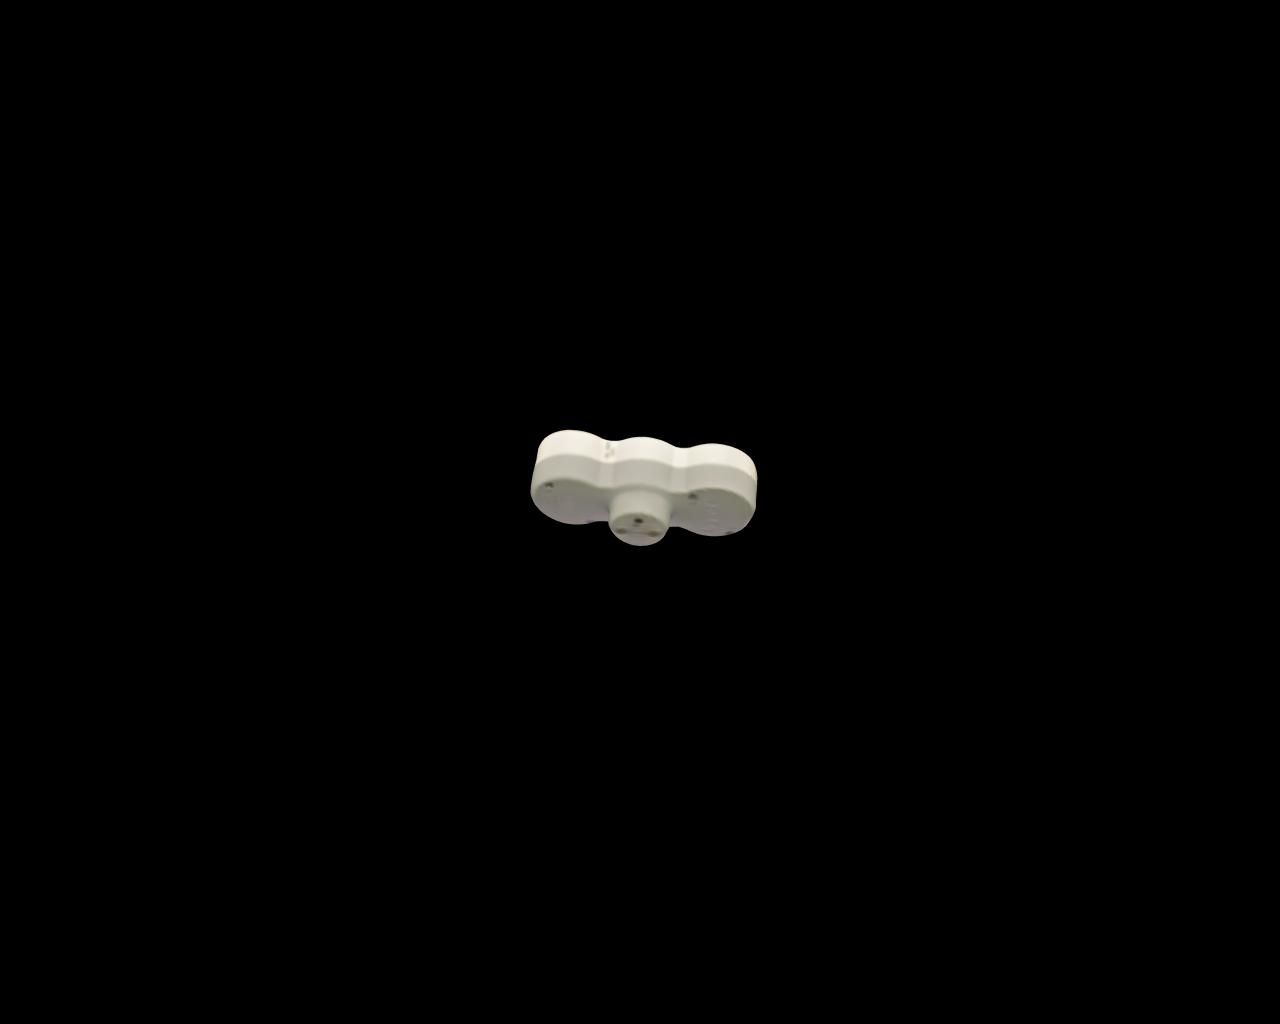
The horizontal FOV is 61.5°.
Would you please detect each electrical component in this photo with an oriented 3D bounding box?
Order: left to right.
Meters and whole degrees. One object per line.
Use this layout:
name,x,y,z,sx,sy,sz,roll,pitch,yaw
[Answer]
electrical component,0.001,-0.003,0.650,0.138,0.074,0.052,5,-37,4
